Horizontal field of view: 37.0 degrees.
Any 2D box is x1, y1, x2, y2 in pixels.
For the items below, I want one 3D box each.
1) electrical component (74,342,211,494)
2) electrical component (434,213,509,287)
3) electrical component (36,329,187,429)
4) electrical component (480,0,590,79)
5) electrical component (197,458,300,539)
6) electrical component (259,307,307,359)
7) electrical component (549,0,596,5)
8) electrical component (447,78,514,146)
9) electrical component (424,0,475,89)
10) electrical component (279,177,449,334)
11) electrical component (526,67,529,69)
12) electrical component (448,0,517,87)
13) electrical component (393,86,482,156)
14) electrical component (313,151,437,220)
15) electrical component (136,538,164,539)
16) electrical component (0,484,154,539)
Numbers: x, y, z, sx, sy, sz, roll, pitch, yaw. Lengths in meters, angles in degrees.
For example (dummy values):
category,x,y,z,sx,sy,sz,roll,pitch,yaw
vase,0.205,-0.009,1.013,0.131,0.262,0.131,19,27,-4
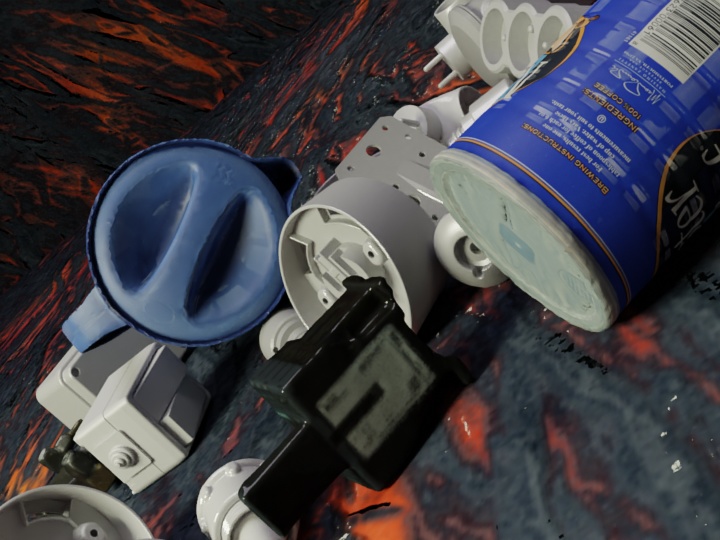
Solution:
category,x,y,z,sx,sy,sz,roll,pitch,yaw
electrical component,-0.149,0.104,0.754,0.061,0.061,0.096,-37,17,21
electrical component,0.071,-0.023,0.589,0.048,0.048,0.062,-32,13,35
electrical component,-0.209,0.085,0.918,0.057,0.078,0.113,-33,19,41
electrical component,0.143,-0.155,0.733,0.074,0.052,0.138,-4,17,-18
electrical component,-0.049,0.121,0.506,0.048,0.048,0.062,-44,23,-4
electrical component,-0.036,0.046,0.670,0.040,0.040,0.078,-46,16,-10
electrical component,0.168,-0.242,0.903,0.099,0.048,0.100,-47,17,-14
electrical component,0.088,-0.097,0.740,0.078,0.040,0.040,-37,17,21
electrical component,0.089,-0.185,0.896,0.079,0.077,0.043,-42,16,6
electrical component,0.000,0.000,0.608,0.099,0.099,0.064,-25,18,48
electrical component,0.125,-0.077,0.575,0.096,0.061,0.061,-6,39,53
electrical component,0.109,-0.180,0.834,0.051,0.080,0.080,-38,16,-1
electrical component,0.048,-0.101,0.795,0.077,0.043,0.079,-30,-21,38
electrical component,0.000,-0.041,0.769,0.108,0.060,0.108,-39,16,14
electrical component,-0.099,0.162,0.494,0.078,0.058,0.057,-34,21,30
electrical component,-0.162,0.165,0.572,0.064,0.099,0.099,-35,17,47
